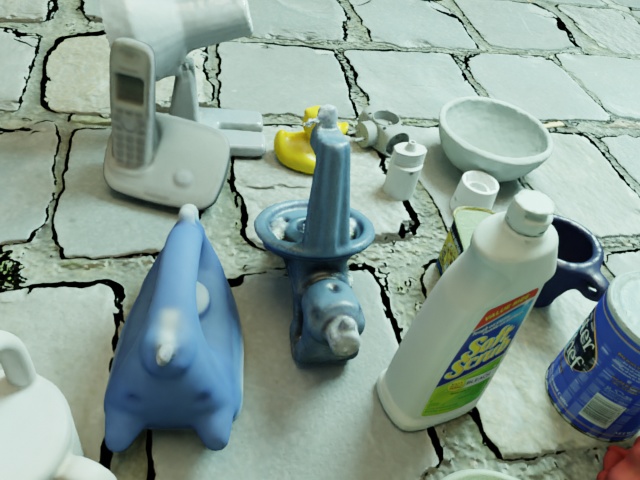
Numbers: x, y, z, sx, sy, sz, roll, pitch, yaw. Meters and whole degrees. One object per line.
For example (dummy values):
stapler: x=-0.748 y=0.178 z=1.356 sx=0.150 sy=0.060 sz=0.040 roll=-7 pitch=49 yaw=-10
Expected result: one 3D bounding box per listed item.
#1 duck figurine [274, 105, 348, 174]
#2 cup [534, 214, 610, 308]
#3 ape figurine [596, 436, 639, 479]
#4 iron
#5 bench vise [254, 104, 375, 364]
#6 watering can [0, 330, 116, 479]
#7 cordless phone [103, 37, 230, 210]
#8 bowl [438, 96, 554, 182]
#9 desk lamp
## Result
duck figurine: x=-0.009 y=-0.144 z=0.783 sx=0.104 sy=0.086 sz=0.077 roll=7 pitch=44 yaw=-5
cup: x=0.266 y=0.041 z=0.646 sx=0.092 sy=0.095 sz=0.117 roll=-15 pitch=50 yaw=-25
ape figurine: x=0.284 y=0.196 z=0.493 sx=0.078 sy=0.092 sz=0.076 roll=-6 pitch=46 yaw=-17
iron: x=-0.126 y=0.050 z=0.519 sx=0.119 sy=0.141 sz=0.258 roll=2 pitch=45 yaw=-9
bench vise: x=0.015 y=-0.001 z=0.545 sx=0.122 sy=0.220 sz=0.207 roll=-17 pitch=51 yaw=-26
watering can: x=-0.221 y=0.136 z=0.374 sx=0.173 sy=0.194 sz=0.100 roll=0 pitch=45 yaw=-12
cordless phone: x=-0.177 y=-0.131 z=0.662 sx=0.147 sy=0.185 sz=0.094 roll=12 pitch=44 yaw=1
bowl: x=0.245 y=-0.136 z=0.836 sx=0.167 sy=0.075 sz=0.167 roll=6 pitch=44 yaw=-6
desk lamp: x=-0.167 y=-0.223 z=0.737 sx=0.203 sy=0.213 sz=0.117 roll=-1 pitch=45 yaw=-13
